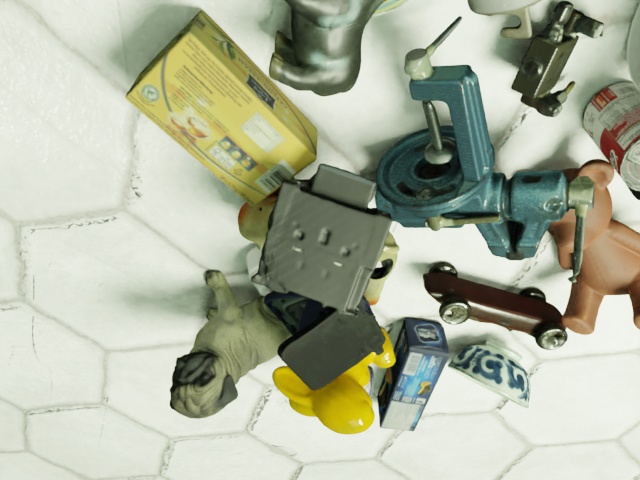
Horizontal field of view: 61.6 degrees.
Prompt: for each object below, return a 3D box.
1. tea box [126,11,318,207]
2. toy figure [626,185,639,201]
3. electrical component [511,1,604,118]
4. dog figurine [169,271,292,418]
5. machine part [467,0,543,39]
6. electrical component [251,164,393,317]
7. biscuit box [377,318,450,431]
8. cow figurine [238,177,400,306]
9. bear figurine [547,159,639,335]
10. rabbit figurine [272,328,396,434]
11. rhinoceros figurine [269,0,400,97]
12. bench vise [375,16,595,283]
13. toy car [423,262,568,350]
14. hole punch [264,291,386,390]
[{"bbox_3d":[-0.092,-0.126,0.539,0.098,0.068,0.169,-33,121,24],"label":"tea box"},{"bbox_3d":[0.408,-0.094,0.548,0.180,0.082,0.089,-31,141,16],"label":"toy figure"},{"bbox_3d":[0.222,-0.166,0.501,0.045,0.078,0.102,33,126,22],"label":"electrical component"},{"bbox_3d":[-0.090,0.143,0.682,0.172,0.191,0.121,-4,129,2],"label":"dog figurine"},{"bbox_3d":[0.136,-0.269,0.410,0.079,0.079,0.242,-16,126,14],"label":"machine part"},{"bbox_3d":[0.006,-0.004,0.529,0.115,0.058,0.134,18,98,1],"label":"electrical component"},{"bbox_3d":[0.136,0.206,0.811,0.059,0.063,0.202,8,129,-4],"label":"biscuit box"},{"bbox_3d":[-0.001,-0.002,0.630,0.195,0.085,0.127,16,134,-8],"label":"cow figurine"},{"bbox_3d":[0.306,0.009,0.605,0.120,0.132,0.195,-10,141,45],"label":"bear figurine"},{"bbox_3d":[0.020,0.180,0.722,0.162,0.173,0.121,-16,131,8],"label":"rabbit figurine"},{"bbox_3d":[0.017,-0.206,0.440,0.112,0.073,0.190,13,130,-6],"label":"rhinoceros figurine"},{"bbox_3d":[0.143,-0.076,0.517,0.224,0.129,0.240,12,146,36],"label":"bench vise"},{"bbox_3d":[0.223,0.087,0.693,0.202,0.089,0.053,14,125,-12],"label":"toy car"},{"bbox_3d":[0.005,0.098,0.637,0.116,0.092,0.142,-31,131,0],"label":"hole punch"}]
